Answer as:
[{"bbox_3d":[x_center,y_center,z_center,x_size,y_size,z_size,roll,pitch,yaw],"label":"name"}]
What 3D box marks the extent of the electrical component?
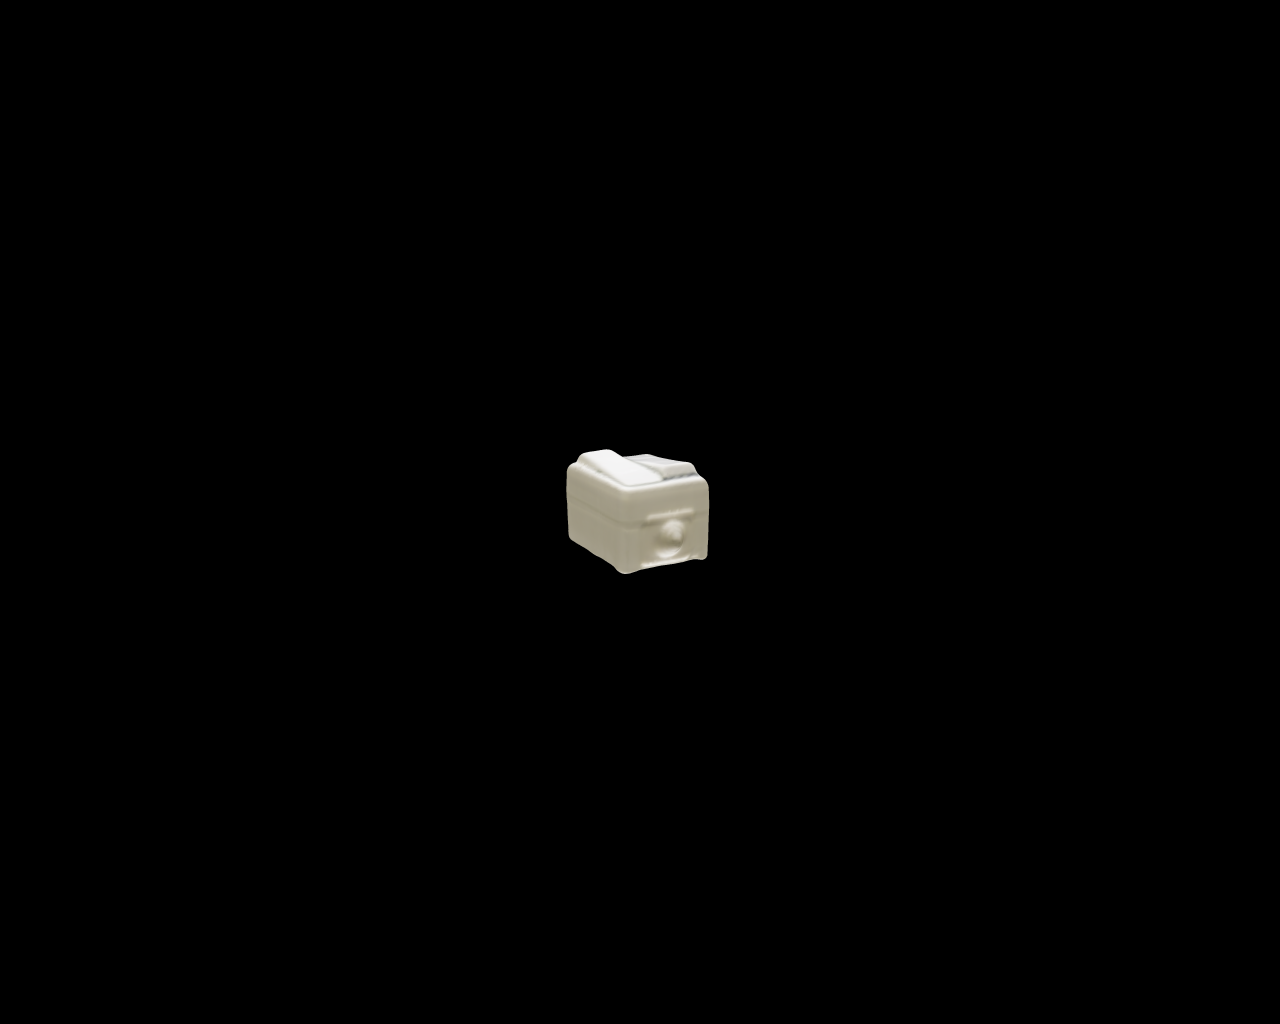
[{"bbox_3d":[0.001,-0.003,0.650,0.062,0.061,0.096,-8,18,-26],"label":"electrical component"}]
